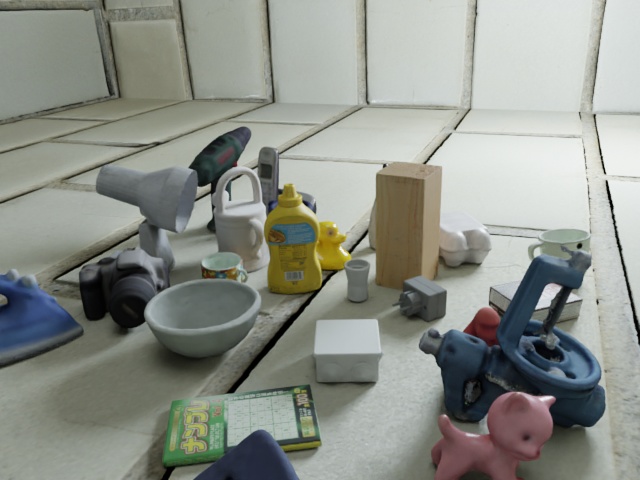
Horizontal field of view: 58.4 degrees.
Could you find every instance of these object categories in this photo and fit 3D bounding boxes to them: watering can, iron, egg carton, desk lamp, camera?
[{"bbox_3d":[-0.158,-0.046,1.097,0.172,0.194,0.101,13,27,31],"label":"watering can"},{"bbox_3d":[-0.494,0.103,0.834,0.259,0.141,0.118,-10,24,-19],"label":"iron"},{"bbox_3d":[0.266,-0.005,1.125,0.107,0.069,0.150,-7,23,-13],"label":"egg carton"},{"bbox_3d":[-0.322,-0.036,1.060,0.203,0.214,0.118,0,23,6],"label":"desk lamp"},{"bbox_3d":[-0.321,0.078,0.932,0.143,0.101,0.136,-7,23,-11],"label":"camera"}]

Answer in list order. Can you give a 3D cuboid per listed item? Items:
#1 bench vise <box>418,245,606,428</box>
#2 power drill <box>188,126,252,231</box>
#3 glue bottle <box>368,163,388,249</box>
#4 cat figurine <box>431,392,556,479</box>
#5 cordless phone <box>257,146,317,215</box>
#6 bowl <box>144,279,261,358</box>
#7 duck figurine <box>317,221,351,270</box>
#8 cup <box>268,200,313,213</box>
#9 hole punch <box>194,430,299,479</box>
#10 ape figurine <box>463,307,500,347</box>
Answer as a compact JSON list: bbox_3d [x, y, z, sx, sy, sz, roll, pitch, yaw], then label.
[{"bbox_3d":[0.222,0.113,0.647,0.207,0.220,0.121,-3,23,-1],"label":"bench vise"},{"bbox_3d":[-0.214,-0.135,1.297,0.075,0.208,0.230,7,24,20],"label":"power drill"},{"bbox_3d":[0.133,-0.070,1.158,0.078,0.173,0.037,-20,29,-37],"label":"glue bottle"},{"bbox_3d":[0.179,0.197,0.582,0.127,0.118,0.067,-2,23,1],"label":"cat figurine"},{"bbox_3d":[-0.081,-0.106,1.247,0.147,0.185,0.094,11,26,28],"label":"cordless phone"},{"bbox_3d":[-0.169,0.124,0.843,0.167,0.075,0.167,-2,23,1],"label":"bowl"},{"bbox_3d":[0.010,0.004,1.103,0.104,0.086,0.078,13,27,31],"label":"duck figurine"},{"bbox_3d":[-0.067,-0.031,1.181,0.092,0.095,0.117,-20,29,-37],"label":"cup"},{"bbox_3d":[-0.070,0.245,0.523,0.101,0.091,0.108,-13,25,-25],"label":"hole punch"},{"bbox_3d":[0.218,0.133,0.765,0.077,0.092,0.076,0,23,5],"label":"ape figurine"}]
